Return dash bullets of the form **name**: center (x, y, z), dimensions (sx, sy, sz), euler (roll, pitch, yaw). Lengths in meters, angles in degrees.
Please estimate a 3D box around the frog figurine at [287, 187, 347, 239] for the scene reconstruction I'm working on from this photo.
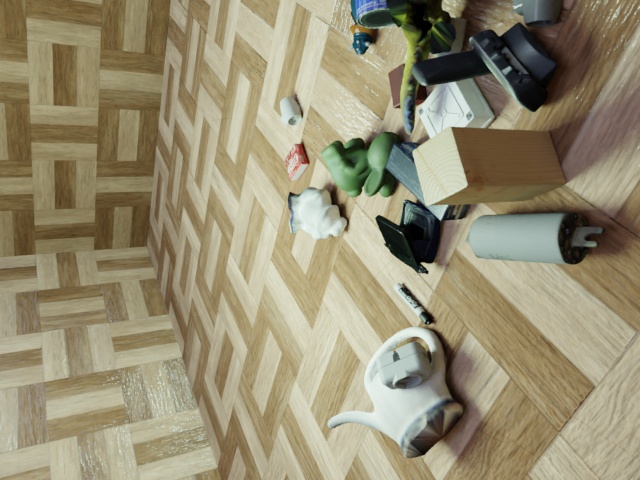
- **frog figurine**: center (0.004, -0.068, 1.356), dimensions (0.160, 0.137, 0.123), euler (8, 3, 23)

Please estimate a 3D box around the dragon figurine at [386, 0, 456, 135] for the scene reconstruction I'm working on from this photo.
- **dragon figurine**: center (0.184, -0.421, 0.945), dimensions (0.122, 0.402, 0.248), euler (9, 28, 5)

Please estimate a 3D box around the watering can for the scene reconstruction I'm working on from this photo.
- **watering can**: center (0.154, 0.344, 1.062), dimensions (0.103, 0.343, 0.229), euler (18, 25, -39)
